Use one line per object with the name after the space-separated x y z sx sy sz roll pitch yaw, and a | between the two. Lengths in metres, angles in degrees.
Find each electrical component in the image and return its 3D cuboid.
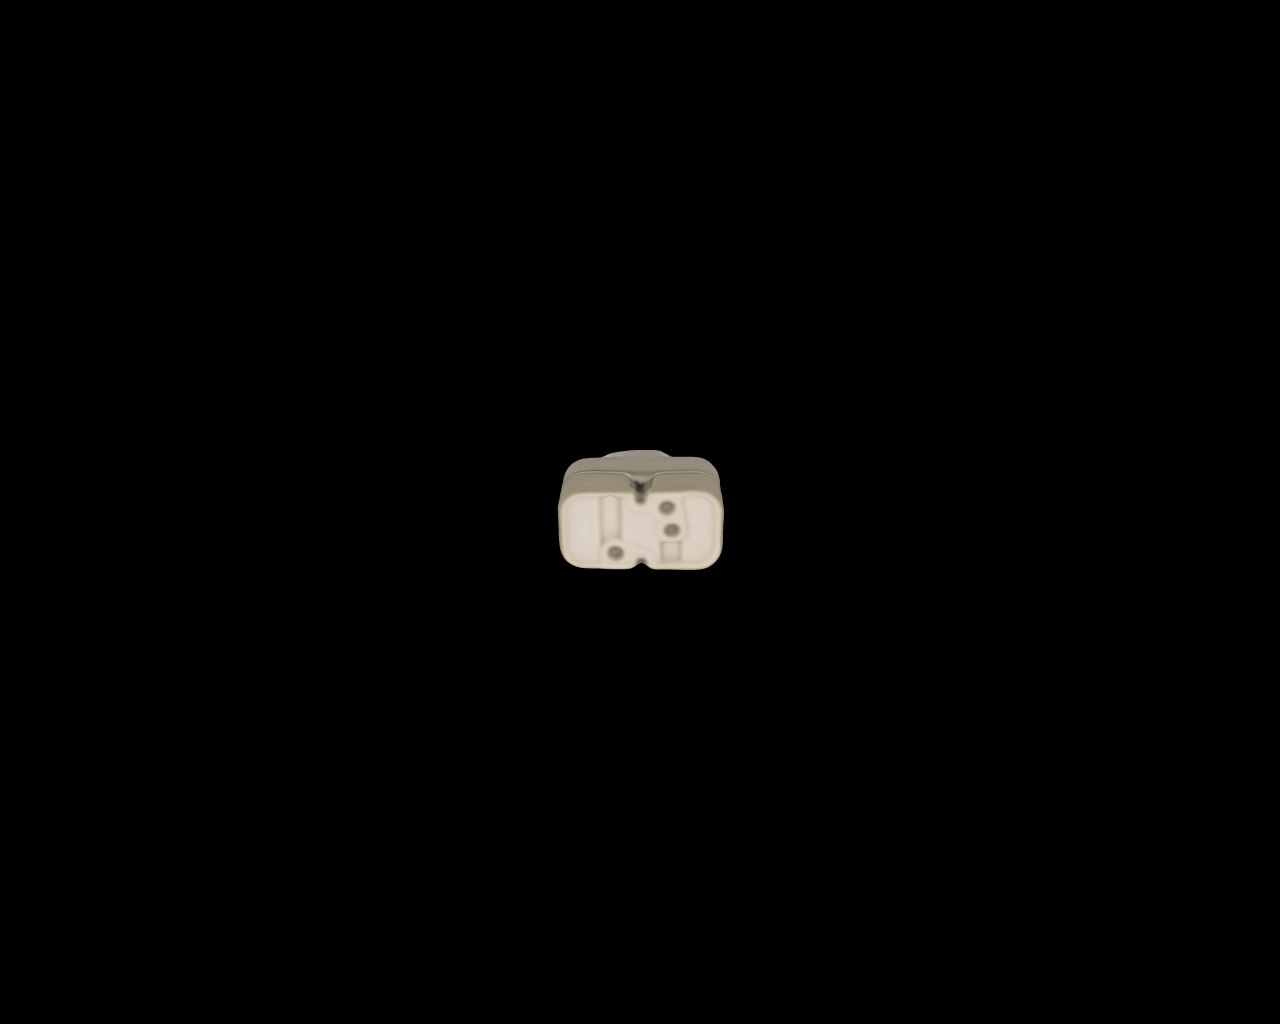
0.001 -0.003 0.650 0.095 0.053 0.059 0 29 0 | electrical component
